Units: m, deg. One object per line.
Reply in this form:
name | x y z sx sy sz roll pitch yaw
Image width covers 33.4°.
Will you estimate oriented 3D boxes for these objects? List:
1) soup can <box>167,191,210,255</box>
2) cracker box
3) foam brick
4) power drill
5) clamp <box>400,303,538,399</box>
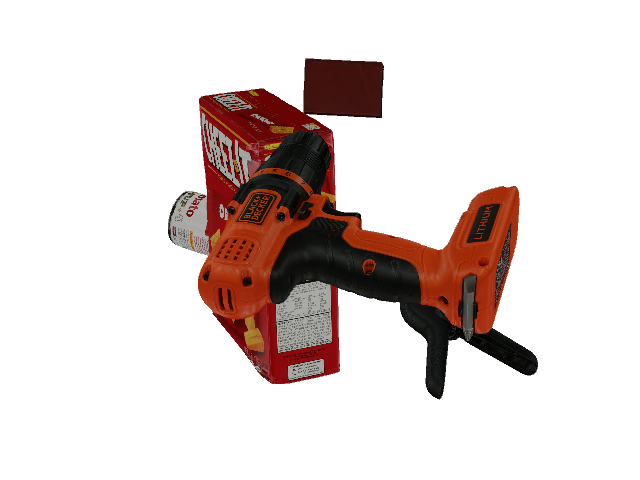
soup can | -0.116 -0.014 1.236 0.102 0.068 0.068 16 6 22
cracker box | -0.047 -0.007 0.916 0.072 0.214 0.164 -11 23 -20
foam brick | 0.022 -0.148 1.036 0.078 0.051 0.053 3 13 1
power drill | 0.032 -0.008 0.702 0.188 0.057 0.184 6 40 17
clamp | 0.141 0.086 1.080 0.120 0.039 0.171 0 44 -20
